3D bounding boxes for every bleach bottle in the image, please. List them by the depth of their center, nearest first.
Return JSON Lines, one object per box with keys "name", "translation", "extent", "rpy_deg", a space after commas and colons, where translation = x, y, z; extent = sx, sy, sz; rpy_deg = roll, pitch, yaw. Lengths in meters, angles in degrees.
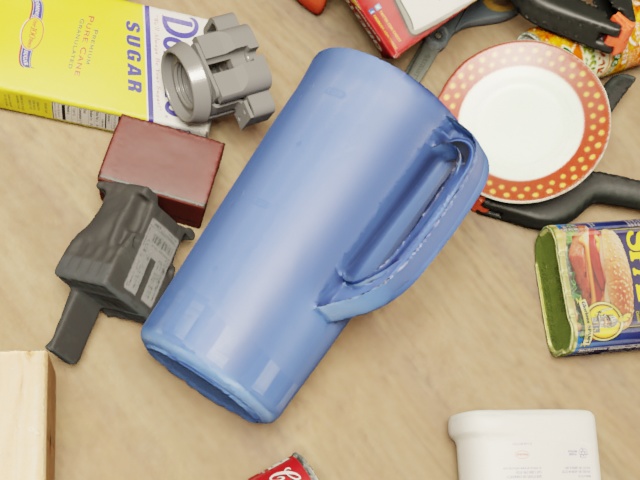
{"name": "bleach bottle", "translation": [0.143, 0.242, 0.714], "extent": [0.102, 0.068, 0.251], "rpy_deg": [1, 76, -8]}

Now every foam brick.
{"name": "foam brick", "translation": [-0.113, -0.048, 0.761], "extent": [0.078, 0.053, 0.051], "rpy_deg": [16, 72, -6]}

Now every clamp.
{"name": "clamp", "translation": [0.200, -0.047, 0.819], "extent": [0.171, 0.039, 0.120], "rpy_deg": [-27, 71, -10]}
{"name": "clamp", "translation": [0.178, -0.227, 0.839], "extent": [0.164, 0.036, 0.210], "rpy_deg": [-32, 63, -23]}

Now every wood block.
{"name": "wood block", "translation": [-0.211, 0.178, 0.657], "extent": [0.090, 0.091, 0.206], "rpy_deg": [0, 73, -10]}

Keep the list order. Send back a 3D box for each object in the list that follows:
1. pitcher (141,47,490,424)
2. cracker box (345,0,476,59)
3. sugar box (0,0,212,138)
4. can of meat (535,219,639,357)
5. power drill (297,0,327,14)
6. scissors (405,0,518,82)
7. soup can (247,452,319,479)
{"name": "pitcher", "translation": [-0.005, 0.001, 0.719], "extent": [0.145, 0.149, 0.242], "rpy_deg": [34, 74, 1]}
{"name": "cracker box", "translation": [0.090, -0.256, 0.759], "extent": [0.214, 0.072, 0.164], "rpy_deg": [-35, 101, 2]}
{"name": "sugar box", "translation": [-0.161, -0.130, 0.780], "extent": [0.176, 0.048, 0.093], "rpy_deg": [10, 72, -6]}
{"name": "can of meat", "translation": [0.210, 0.035, 0.789], "extent": [0.084, 0.057, 0.102], "rpy_deg": [-4, 74, -8]}
{"name": "power drill", "translation": [-0.073, -0.243, 0.823], "extent": [0.187, 0.057, 0.184], "rpy_deg": [20, 75, -4]}
{"name": "scissors", "translation": [0.113, -0.161, 0.851], "extent": [0.096, 0.016, 0.201], "rpy_deg": [16, 72, -4]}
{"name": "soup can", "translation": [-0.044, 0.192, 0.693], "extent": [0.102, 0.068, 0.068], "rpy_deg": [-25, 79, -15]}
